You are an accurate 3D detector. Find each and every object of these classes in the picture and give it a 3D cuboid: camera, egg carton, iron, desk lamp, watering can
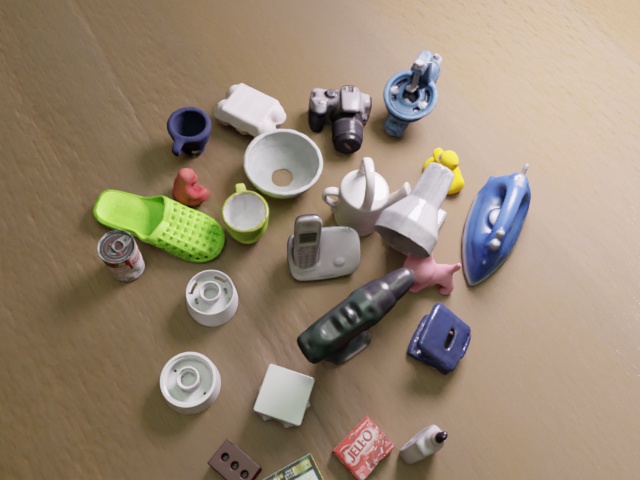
[{"bbox_3d":[0.046,-0.272,1.285,0.143,0.101,0.137,2,65,-5],"label":"camera"},{"bbox_3d":[-0.156,-0.284,1.288,0.150,0.069,0.107,26,65,7],"label":"egg carton"},{"bbox_3d":[0.372,-0.035,1.185,0.118,0.141,0.258,24,65,6],"label":"iron"},{"bbox_3d":[0.190,-0.046,1.132,0.118,0.213,0.203,29,66,8],"label":"desk lamp"},{"bbox_3d":[0.095,-0.095,1.156,0.173,0.194,0.101,-19,68,-14],"label":"watering can"}]

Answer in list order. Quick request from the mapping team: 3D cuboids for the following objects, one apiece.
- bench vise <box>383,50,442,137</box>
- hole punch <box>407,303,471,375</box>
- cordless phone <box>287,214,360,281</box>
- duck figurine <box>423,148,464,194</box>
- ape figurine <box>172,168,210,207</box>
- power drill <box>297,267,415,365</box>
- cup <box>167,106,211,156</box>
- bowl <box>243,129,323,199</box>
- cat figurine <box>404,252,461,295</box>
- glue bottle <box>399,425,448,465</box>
[{"bbox_3d":[0.212,-0.364,1.279,0.121,0.220,0.207,15,64,1],"label":"bench vise"},{"bbox_3d":[0.235,0.188,1.095,0.101,0.091,0.109,27,65,7],"label":"hole punch"},{"bbox_3d":[0.010,0.004,1.106,0.148,0.185,0.094,-9,66,-10],"label":"cordless phone"},{"bbox_3d":[0.281,-0.158,1.265,0.078,0.086,0.104,-34,72,-19],"label":"duck figurine"},{"bbox_3d":[-0.272,-0.114,1.184,0.076,0.092,0.077,-27,70,-17],"label":"ape figurine"},{"bbox_3d":[0.060,0.148,1.031,0.230,0.208,0.075,-33,72,-19],"label":"power drill"},{"bbox_3d":[-0.281,-0.213,1.228,0.091,0.095,0.118,19,65,3],"label":"cup"},{"bbox_3d":[-0.079,-0.152,1.231,0.167,0.075,0.167,2,65,-5],"label":"bowl"},{"bbox_3d":[0.217,0.059,1.139,0.128,0.118,0.067,1,65,-5],"label":"cat figurine"},{"bbox_3d":[0.186,0.343,0.972,0.078,0.173,0.037,-33,72,-18],"label":"glue bottle"}]
